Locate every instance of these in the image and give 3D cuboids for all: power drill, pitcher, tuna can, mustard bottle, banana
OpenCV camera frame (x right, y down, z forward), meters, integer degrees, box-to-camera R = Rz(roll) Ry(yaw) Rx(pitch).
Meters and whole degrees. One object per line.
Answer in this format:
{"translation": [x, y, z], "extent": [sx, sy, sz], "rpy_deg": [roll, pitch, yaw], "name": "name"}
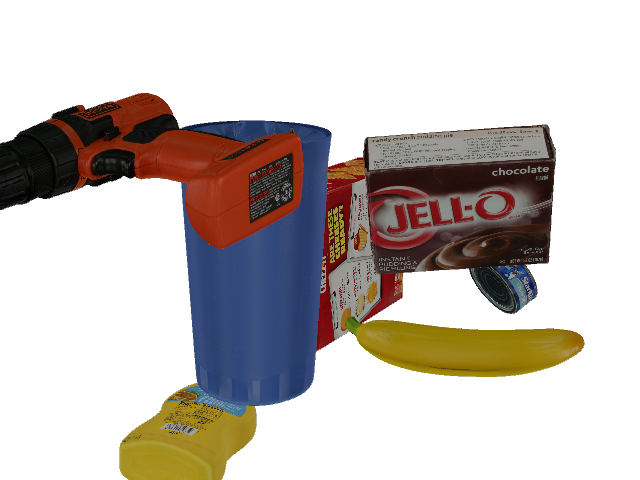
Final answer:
{"translation": [-0.121, -0.049, 0.724], "extent": [0.188, 0.057, 0.184], "rpy_deg": [17, 32, 30], "name": "power drill"}
{"translation": [-0.053, 0.014, 0.955], "extent": [0.149, 0.243, 0.145], "rpy_deg": [-5, 17, -20], "name": "pitcher"}
{"translation": [0.218, 0.046, 1.285], "extent": [0.033, 0.086, 0.086], "rpy_deg": [-37, 12, -16], "name": "tuna can"}
{"translation": [-0.116, 0.183, 1.058], "extent": [0.096, 0.058, 0.191], "rpy_deg": [7, 18, 15], "name": "mustard bottle"}
{"translation": [0.115, 0.083, 0.861], "extent": [0.198, 0.037, 0.069], "rpy_deg": [6, 28, 7], "name": "banana"}

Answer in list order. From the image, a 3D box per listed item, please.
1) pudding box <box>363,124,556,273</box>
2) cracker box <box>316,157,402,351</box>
{"translation": [0.085, -0.024, 0.656], "extent": [0.113, 0.039, 0.090], "rpy_deg": [-5, -43, 4], "name": "pudding box"}
{"translation": [0.019, 0.007, 1.149], "extent": [0.072, 0.164, 0.213], "rpy_deg": [8, 16, 27], "name": "cracker box"}
